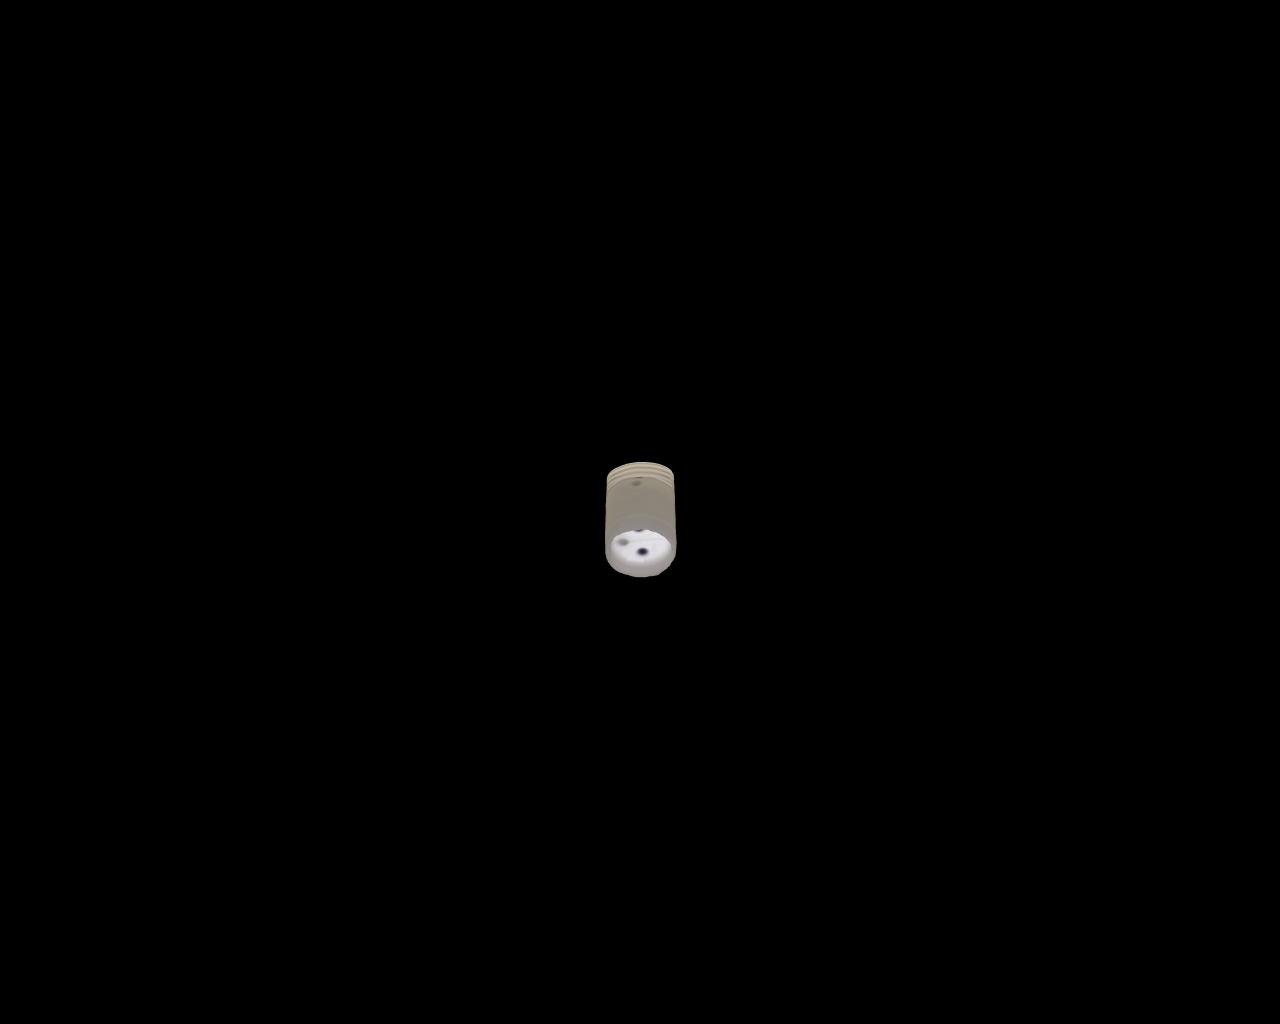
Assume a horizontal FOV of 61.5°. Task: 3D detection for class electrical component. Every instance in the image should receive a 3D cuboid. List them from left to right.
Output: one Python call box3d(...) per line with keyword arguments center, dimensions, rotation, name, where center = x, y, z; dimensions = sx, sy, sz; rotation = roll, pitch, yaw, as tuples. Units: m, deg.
box3d(center=(0.001, -0.003, 0.650), dimensions=(0.043, 0.043, 0.081), rotation=(0, 43, 0), name="electrical component")
